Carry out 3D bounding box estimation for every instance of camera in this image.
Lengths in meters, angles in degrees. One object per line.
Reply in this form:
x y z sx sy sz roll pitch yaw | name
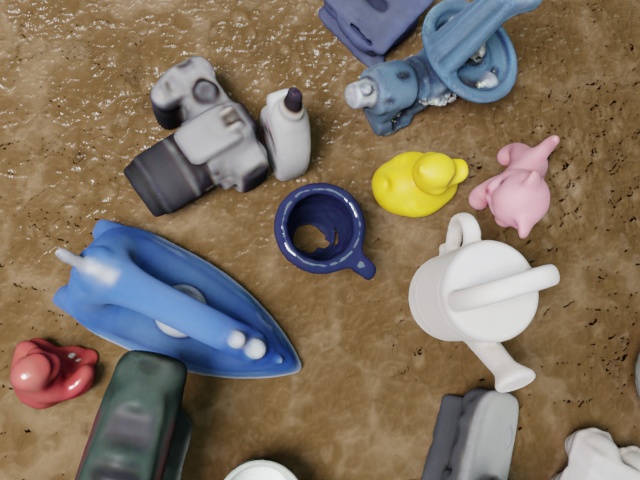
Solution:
-0.140 -0.099 0.594 0.137 0.100 0.143 -35 88 -12 | camera

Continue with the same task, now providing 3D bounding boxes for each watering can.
0.167 0.059 0.568 0.101 0.194 0.173 -34 87 -12 | watering can

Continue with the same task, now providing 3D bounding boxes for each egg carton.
0.299 0.286 0.617 0.107 0.069 0.150 26 79 -4 | egg carton

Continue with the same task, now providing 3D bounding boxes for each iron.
-0.126 0.071 0.549 0.258 0.141 0.119 26 79 -4 | iron

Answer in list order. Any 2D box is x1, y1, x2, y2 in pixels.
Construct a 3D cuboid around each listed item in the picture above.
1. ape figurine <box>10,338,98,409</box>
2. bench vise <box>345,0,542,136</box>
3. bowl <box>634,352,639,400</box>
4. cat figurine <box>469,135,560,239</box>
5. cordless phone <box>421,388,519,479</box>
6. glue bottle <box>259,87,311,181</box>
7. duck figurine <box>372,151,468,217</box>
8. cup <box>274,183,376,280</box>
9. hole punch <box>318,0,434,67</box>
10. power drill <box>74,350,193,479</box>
-0.262 0.126 0.546 0.076 0.092 0.078 -43 89 -12 | ape figurine
0.137 -0.181 0.587 0.207 0.219 0.121 -42 89 -12 | bench vise
0.425 0.160 0.652 0.167 0.074 0.167 1 81 -8 | bowl
0.225 -0.062 0.634 0.067 0.117 0.128 35 78 -2 | cat figurine
0.175 0.222 0.549 0.094 0.185 0.148 14 80 -6 | cordless phone
-0.033 -0.115 0.575 0.037 0.173 0.078 -22 85 -11 | glue bottle
0.114 -0.069 0.635 0.104 0.086 0.077 -8 83 -9 | duck figurine
0.006 0.002 0.603 0.118 0.095 0.092 40 78 -1 | cup
0.064 -0.271 0.656 0.108 0.091 0.101 44 78 0 | hole punch
-0.163 0.209 0.489 0.075 0.208 0.230 12 80 -6 | power drill
